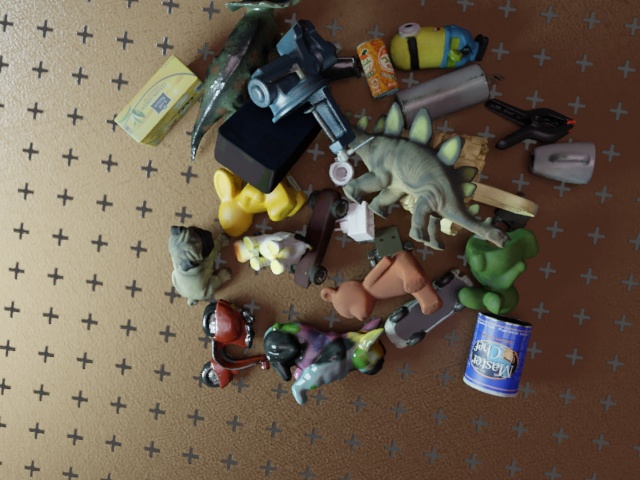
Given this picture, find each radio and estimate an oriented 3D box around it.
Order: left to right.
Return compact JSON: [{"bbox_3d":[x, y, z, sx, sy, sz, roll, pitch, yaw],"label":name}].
[{"bbox_3d":[-0.087,-0.203,0.994,0.131,0.073,0.229,31,53,3],"label":"radio"}]

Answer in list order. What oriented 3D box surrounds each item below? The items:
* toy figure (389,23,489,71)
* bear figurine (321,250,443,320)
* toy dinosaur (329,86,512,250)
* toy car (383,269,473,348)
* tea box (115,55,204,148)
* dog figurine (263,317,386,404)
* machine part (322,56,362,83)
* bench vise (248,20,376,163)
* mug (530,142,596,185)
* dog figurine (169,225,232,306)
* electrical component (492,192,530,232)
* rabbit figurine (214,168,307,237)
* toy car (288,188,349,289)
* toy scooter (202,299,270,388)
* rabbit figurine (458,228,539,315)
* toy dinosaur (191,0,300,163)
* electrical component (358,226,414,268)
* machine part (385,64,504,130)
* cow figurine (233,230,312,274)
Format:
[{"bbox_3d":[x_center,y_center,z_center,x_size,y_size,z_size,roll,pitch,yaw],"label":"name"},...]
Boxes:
[{"bbox_3d":[0.225,-0.367,1.033,0.180,0.082,0.089,6,91,-1],"label":"toy figure"},{"bbox_3d":[0.111,0.105,1.023,0.196,0.132,0.120,-31,130,8],"label":"bear figurine"},{"bbox_3d":[0.143,-0.133,0.955,0.472,0.105,0.198,37,97,30],"label":"toy dinosaur"},{"bbox_3d":[0.219,0.138,1.074,0.202,0.056,0.073,-38,86,2],"label":"toy car"},{"bbox_3d":[-0.306,-0.266,1.048,0.068,0.098,0.169,44,92,-2],"label":"tea box"},{"bbox_3d":[0.022,0.204,1.054,0.219,0.108,0.191,-34,94,4],"label":"dog figurine"},{"bbox_3d":[0.013,-0.337,1.063,0.139,0.039,0.084,-1,88,4],"label":"machine part"},{"bbox_3d":[-0.007,-0.250,0.942,0.129,0.224,0.240,-27,103,43],"label":"bench vise"},{"bbox_3d":[0.462,-0.148,1.028,0.107,0.109,0.080,4,96,15],"label":"mug"},{"bbox_3d":[-0.245,0.055,1.016,0.121,0.190,0.172,-1,95,2],"label":"dog figurine"},{"bbox_3d":[0.386,-0.048,1.073,0.063,0.021,0.094,42,93,-1],"label":"electrical component"},{"bbox_3d":[-0.137,-0.079,1.046,0.173,0.122,0.162,-39,99,23],"label":"rabbit figurine"},{"bbox_3d":[-0.002,-0.003,1.060,0.089,0.053,0.202,20,96,43],"label":"toy car"},{"bbox_3d":[-0.167,0.210,1.080,0.135,0.075,0.183,2,96,2],"label":"toy scooter"},{"bbox_3d":[0.343,0.077,1.022,0.121,0.159,0.170,6,124,41],"label":"rabbit figurine"},{"bbox_3d":[-0.151,-0.324,0.993,0.131,0.192,0.404,25,93,3],"label":"toy dinosaur"},{"bbox_3d":[0.136,0.018,1.077,0.102,0.045,0.078,-19,64,0],"label":"electrical component"},{"bbox_3d":[0.233,-0.276,1.039,0.243,0.079,0.079,-20,92,3],"label":"machine part"},{"bbox_3d":[-0.096,0.013,1.051,0.098,0.168,0.068,-24,110,-37],"label":"cow figurine"}]
